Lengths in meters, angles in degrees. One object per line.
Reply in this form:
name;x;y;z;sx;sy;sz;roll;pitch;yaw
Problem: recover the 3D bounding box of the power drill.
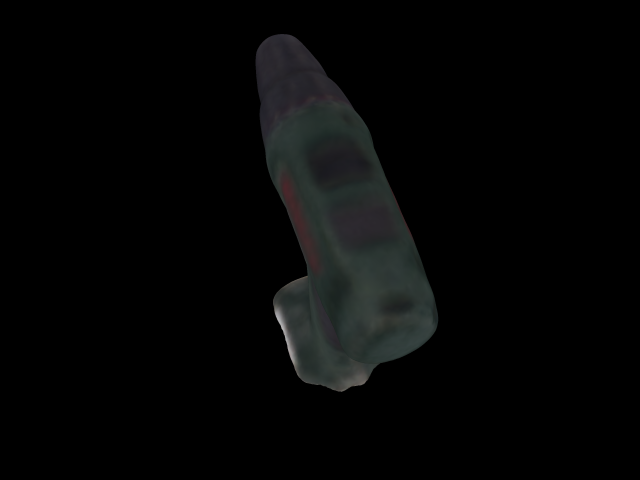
power drill;0.004;0.001;0.400;0.076;0.208;0.229;-16;50;-13
